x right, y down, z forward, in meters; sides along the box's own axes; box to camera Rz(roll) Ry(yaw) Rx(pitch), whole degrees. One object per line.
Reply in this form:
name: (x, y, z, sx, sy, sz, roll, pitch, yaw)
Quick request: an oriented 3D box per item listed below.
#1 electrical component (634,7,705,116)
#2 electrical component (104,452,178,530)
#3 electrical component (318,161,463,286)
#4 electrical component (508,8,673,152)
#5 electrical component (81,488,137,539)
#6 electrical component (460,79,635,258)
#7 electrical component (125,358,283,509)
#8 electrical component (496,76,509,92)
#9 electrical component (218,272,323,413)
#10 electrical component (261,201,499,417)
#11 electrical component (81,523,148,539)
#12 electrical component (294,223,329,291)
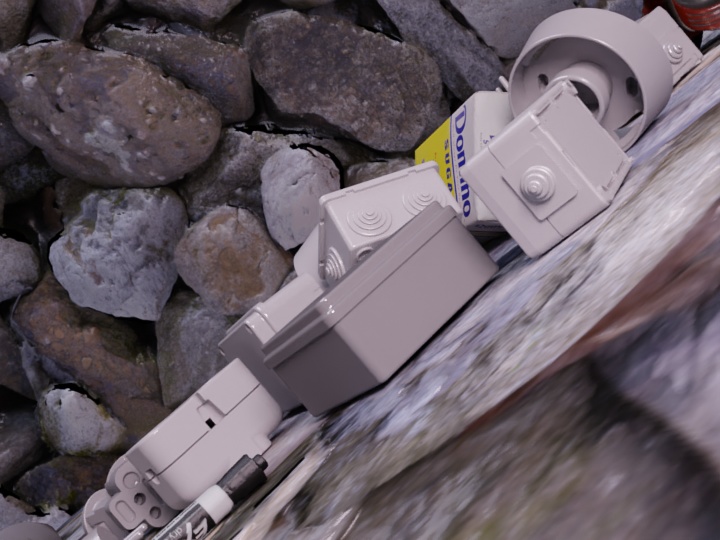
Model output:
electrical component: (0.209, -0.156, 0.823, 0.062, 0.061, 0.096, -41, 2, -28)
electrical component: (-0.158, 0.161, 0.807, 0.078, 0.058, 0.057, -42, 5, -28)
electrical component: (0.021, -0.018, 0.743, 0.100, 0.048, 0.099, -19, -34, -16)
electrical component: (0.146, -0.118, 0.690, 0.099, 0.099, 0.064, -39, 9, 45)
electrical component: (-0.197, 0.199, 0.880, 0.055, 0.048, 0.066, -29, 9, 43)
electrical component: (0.096, -0.051, 0.569, 0.061, 0.061, 0.096, -39, 2, 30)
electrical component: (-0.101, 0.113, 0.726, 0.095, 0.059, 0.054, -42, 2, -35)
electrical component: (0.133, -0.124, 0.869, 0.052, 0.073, 0.138, -30, -16, -11)
electrical component: (-0.052, 0.058, 0.787, 0.057, 0.078, 0.113, -38, 1, -23)
electrical component: (0.010, 0.025, 0.627, 0.109, 0.056, 0.109, -41, 2, -30)
electrical component: (-0.153, 0.172, 0.609, 0.079, 0.043, 0.077, -40, 2, -5)
electrical component: (0.000, 0.000, 0.832, 0.064, 0.099, 0.099, -47, -1, 19)
